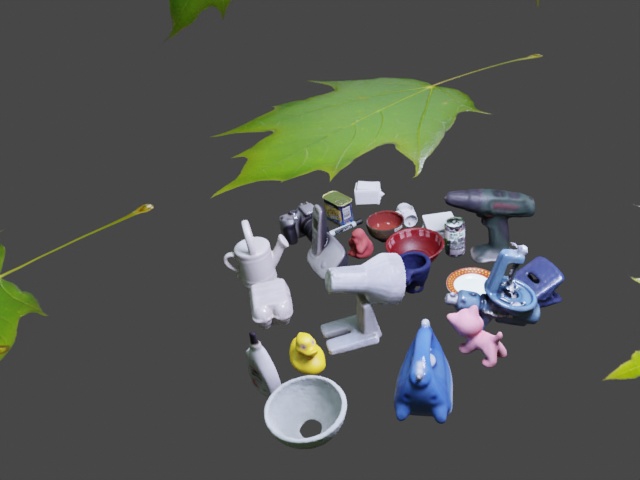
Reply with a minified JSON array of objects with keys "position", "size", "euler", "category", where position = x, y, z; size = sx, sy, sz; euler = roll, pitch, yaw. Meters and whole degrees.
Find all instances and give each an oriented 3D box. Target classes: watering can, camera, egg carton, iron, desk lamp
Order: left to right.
[{"position":[-0.176,0.030,1.566],"size":[0.173,0.194,0.100],"euler":[-25,36,-22],"category":"watering can"},{"position":[-0.125,0.161,1.470],"size":[0.107,0.069,0.150],"euler":[-13,33,-5],"category":"egg carton"},{"position":[-0.039,-0.045,1.730],"size":[0.143,0.101,0.136],"euler":[-19,35,-15],"category":"camera"},{"position":[0.096,0.139,1.319],"size":[0.203,0.214,0.117],"euler":[-15,34,-8],"category":"desk lamp"},{"position":[0.215,0.249,1.192],"size":[0.118,0.142,0.258],"euler":[0,34,13],"category":"iron"}]

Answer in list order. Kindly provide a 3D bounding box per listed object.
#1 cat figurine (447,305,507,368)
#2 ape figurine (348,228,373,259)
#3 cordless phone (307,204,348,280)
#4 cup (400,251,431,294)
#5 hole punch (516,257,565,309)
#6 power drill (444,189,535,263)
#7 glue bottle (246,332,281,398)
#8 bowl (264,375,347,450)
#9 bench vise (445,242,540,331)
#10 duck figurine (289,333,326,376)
[{"position":[0.344,0.200,1.256],"size":[0.067,0.118,0.127],"euler":[-34,40,-32],"category":"cat figurine"},{"position":[0.112,0.007,1.625],"size":[0.076,0.092,0.077],"euler":[-7,33,4],"category":"ape figurine"},{"position":[0.014,0.006,1.565],"size":[0.094,0.185,0.147],"euler":[-22,35,-18],"category":"cordless phone"},{"position":[0.234,0.097,1.457],"size":[0.091,0.095,0.118],"euler":[5,36,20],"category":"cup"},{"position":[0.521,0.106,1.379],"size":[0.101,0.091,0.108],"euler":[-16,34,-11],"category":"hole punch"},{"position":[0.446,-0.044,1.514],"size":[0.229,0.209,0.075],"euler":[-6,34,5],"category":"power drill"},{"position":[-0.129,0.261,1.226],"size":[0.077,0.173,0.037],"euler":[22,44,38],"category":"glue bottle"},{"position":[-0.025,0.357,1.147],"size":[0.167,0.075,0.167],"euler":[-6,33,4],"category":"bowl"},{"position":[0.392,0.115,1.279],"size":[0.207,0.220,0.121],"euler":[-14,34,-8],"category":"bench vise"},{"position":[-0.034,0.247,1.304],"size":[0.078,0.086,0.104],"euler":[-25,37,-23],"category":"duck figurine"}]
